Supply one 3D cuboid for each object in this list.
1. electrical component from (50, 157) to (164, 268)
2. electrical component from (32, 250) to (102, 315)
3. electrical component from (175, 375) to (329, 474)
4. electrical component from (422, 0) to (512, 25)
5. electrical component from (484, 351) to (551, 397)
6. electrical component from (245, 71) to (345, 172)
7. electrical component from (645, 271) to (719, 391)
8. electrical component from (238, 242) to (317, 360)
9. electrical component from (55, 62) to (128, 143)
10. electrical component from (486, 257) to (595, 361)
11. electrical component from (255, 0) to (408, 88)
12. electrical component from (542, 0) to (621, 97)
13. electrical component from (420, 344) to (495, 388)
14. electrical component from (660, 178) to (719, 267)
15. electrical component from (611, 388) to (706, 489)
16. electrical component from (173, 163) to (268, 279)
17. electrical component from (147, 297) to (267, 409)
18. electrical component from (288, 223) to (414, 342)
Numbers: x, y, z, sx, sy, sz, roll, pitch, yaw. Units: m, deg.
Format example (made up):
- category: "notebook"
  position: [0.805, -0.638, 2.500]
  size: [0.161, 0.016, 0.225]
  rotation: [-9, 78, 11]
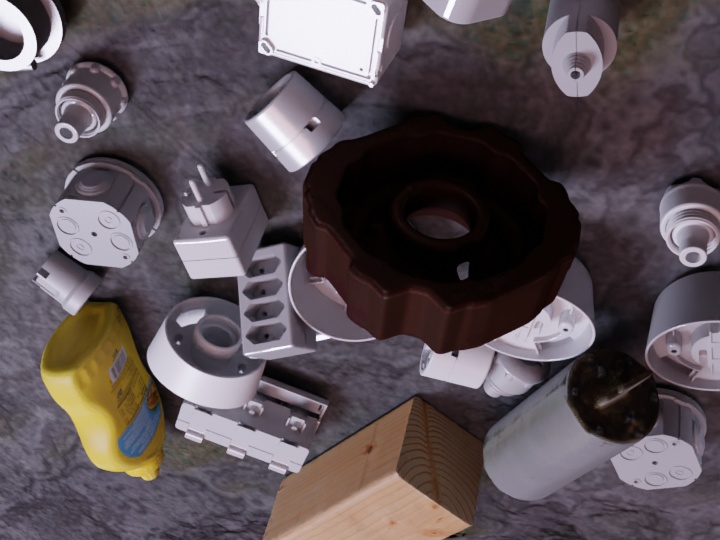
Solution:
- category: "electrical component"
  position: [-0.200, -0.044, 0.846]
  size: [0.080, 0.051, 0.080]
  rotation: [9, 134, 9]
- category: "electrical component"
  position: [-0.252, 0.010, 0.922]
  size: [0.046, 0.040, 0.040]
  rotation: [38, 132, -10]
- category: "electrical component"
  position: [-0.099, 0.131, 0.971]
  size: [0.121, 0.063, 0.078]
  rotation: [21, 134, -3]
- category: "electrical component"
  position: [0.051, -0.192, 0.605]
  size: [0.095, 0.054, 0.059]
  rotation: [50, 140, 25]
- category: "electrical component"
  position: [0.122, 0.082, 0.873]
  size: [0.048, 0.048, 0.062]
  rotation: [25, 140, -7]
- category: "electrical component"
  position: [-0.046, -0.104, 0.743]
  size: [0.047, 0.055, 0.055]
  rotation: [44, 129, -19]
- category: "electrical component"
  position: [0.260, 0.050, 0.786]
  size: [0.099, 0.064, 0.099]
  rotation: [9, 134, 9]
- category: "electrical component"
  position: [-0.057, 0.028, 0.862]
  size: [0.047, 0.083, 0.076]
  rotation: [-12, 166, 26]
- category: "electrical component"
  position: [-0.198, -0.116, 0.770]
  size: [0.048, 0.062, 0.048]
  rotation: [9, 134, 9]
- category: "electrical component"
  position: [0.127, 0.028, 0.806]
  size: [0.099, 0.064, 0.099]
  rotation: [9, 134, 9]
- category: "electrical component"
  position: [-0.021, -0.167, 0.674]
  size: [0.096, 0.061, 0.061]
  rotation: [19, 135, 10]
- category: "electrical component"
  position: [0.131, -0.137, 0.638]
  size: [0.043, 0.081, 0.043]
  rotation: [9, 134, 9]
- category: "electrical component"
  position: [0.079, 0.065, 0.863]
  size: [0.047, 0.055, 0.055]
  rotation: [18, 135, -5]
- category: "electrical component"
  position: [0.224, -0.029, 0.724]
  size: [0.043, 0.062, 0.043]
  rotation: [8, 134, 9]
- category: "electrical component"
  position: [0.243, 0.139, 0.884]
  size: [0.080, 0.051, 0.080]
  rotation: [9, 134, 9]
- category: "electrical component"
  position: [-0.110, -0.043, 0.809]
  size: [0.047, 0.065, 0.076]
  rotation: [-4, 131, 20]
- category: "electrical component"
  position: [-0.127, 0.072, 0.904]
  size: [0.099, 0.099, 0.064]
  rotation: [24, 128, -6]
- category: "electrical component"
  position: [0.000, 0.000, 0.817]
  size: [0.099, 0.064, 0.099]
  rotation: [8, 133, 9]
